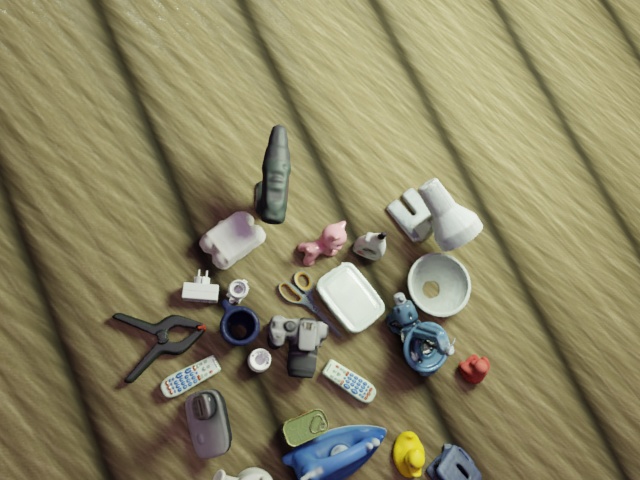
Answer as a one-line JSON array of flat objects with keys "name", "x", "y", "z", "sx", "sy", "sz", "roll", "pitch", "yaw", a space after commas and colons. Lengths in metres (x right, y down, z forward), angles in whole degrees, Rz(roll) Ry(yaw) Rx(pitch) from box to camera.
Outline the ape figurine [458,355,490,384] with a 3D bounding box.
[{"name": "ape figurine", "x": 0.389, "y": 0.318, "z": 1.422, "sx": 0.078, "sy": 0.092, "sz": 0.076, "roll": 9, "pitch": 73, "yaw": -7}]

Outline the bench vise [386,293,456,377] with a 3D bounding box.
[{"name": "bench vise", "x": 0.231, "y": 0.226, "z": 1.352, "sx": 0.207, "sy": 0.219, "sz": 0.122, "roll": 45, "pitch": 72, "yaw": 4}]

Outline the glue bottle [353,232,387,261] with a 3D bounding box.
[{"name": "glue bottle", "x": 0.135, "y": 0.007, "z": 1.420, "sx": 0.078, "sy": 0.173, "sz": 0.037, "roll": 19, "pitch": 72, "yaw": -4}]

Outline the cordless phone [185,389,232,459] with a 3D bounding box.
[{"name": "cordless phone", "x": -0.241, "y": 0.398, "z": 1.238, "sx": 0.094, "sy": 0.185, "sz": 0.147, "roll": -16, "pitch": 78, "yaw": -14}]

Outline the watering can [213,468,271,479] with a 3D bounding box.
[{"name": "watering can", "x": -0.145, "y": 0.544, "z": 1.210, "sx": 0.173, "sy": 0.194, "sz": 0.101, "roll": 8, "pitch": 73, "yaw": -8}]

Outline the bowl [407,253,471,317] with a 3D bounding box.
[{"name": "bowl", "x": 0.295, "y": 0.120, "z": 1.469, "sx": 0.167, "sy": 0.074, "sz": 0.167, "roll": 3, "pitch": 74, "yaw": -9}]

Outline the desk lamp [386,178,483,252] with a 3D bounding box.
[{"name": "desk lamp", "x": 0.287, "y": -0.060, "z": 1.445, "sx": 0.118, "sy": 0.213, "sz": 0.203, "roll": -39, "pitch": 84, "yaw": -17}]

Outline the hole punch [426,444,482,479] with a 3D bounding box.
[{"name": "hole punch", "x": 0.321, "y": 0.547, "z": 1.347, "sx": 0.101, "sy": 0.091, "sz": 0.108, "roll": -40, "pitch": 85, "yaw": -17}]

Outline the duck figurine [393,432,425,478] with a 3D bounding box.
[{"name": "duck figurine", "x": 0.217, "y": 0.506, "z": 1.343, "sx": 0.077, "sy": 0.086, "sz": 0.104, "roll": 0, "pitch": 75, "yaw": -10}]

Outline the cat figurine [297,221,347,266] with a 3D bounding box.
[{"name": "cat figurine", "x": 0.013, "y": 0.005, "z": 1.428, "sx": 0.128, "sy": 0.117, "sz": 0.067, "roll": -25, "pitch": 80, "yaw": -15}]

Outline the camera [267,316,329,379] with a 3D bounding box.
[{"name": "camera", "x": -0.055, "y": 0.254, "z": 1.356, "sx": 0.143, "sy": 0.100, "sz": 0.137, "roll": 7, "pitch": 74, "yaw": -8}]

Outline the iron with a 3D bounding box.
[{"name": "iron", "x": 0.053, "y": 0.484, "z": 1.290, "sx": 0.259, "sy": 0.141, "sz": 0.118, "roll": -21, "pitch": 79, "yaw": -15}]

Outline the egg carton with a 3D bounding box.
[{"name": "egg carton", "x": -0.216, "y": -0.002, "z": 1.414, "sx": 0.150, "sy": 0.069, "sz": 0.107, "roll": -38, "pitch": 84, "yaw": -17}]

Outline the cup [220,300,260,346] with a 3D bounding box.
[{"name": "cup", "x": -0.198, "y": 0.197, "z": 1.349, "sx": 0.092, "sy": 0.095, "sz": 0.118, "roll": -33, "pitch": 83, "yaw": -17}]

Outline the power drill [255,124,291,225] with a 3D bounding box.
[{"name": "power drill", "x": -0.114, "y": -0.138, "z": 1.397, "sx": 0.076, "sy": 0.208, "sz": 0.229, "roll": 3, "pitch": 74, "yaw": -9}]
